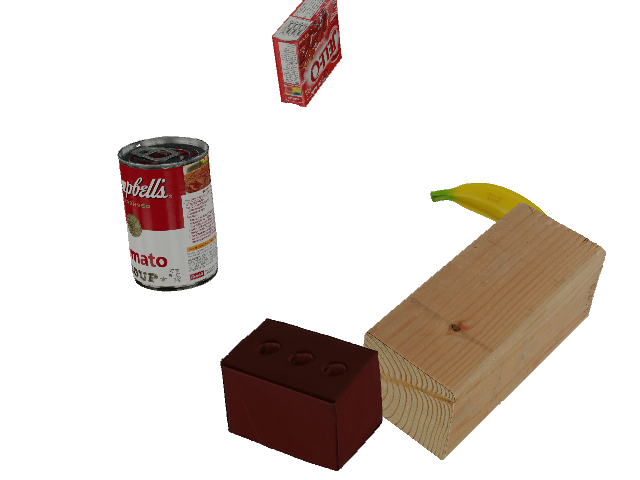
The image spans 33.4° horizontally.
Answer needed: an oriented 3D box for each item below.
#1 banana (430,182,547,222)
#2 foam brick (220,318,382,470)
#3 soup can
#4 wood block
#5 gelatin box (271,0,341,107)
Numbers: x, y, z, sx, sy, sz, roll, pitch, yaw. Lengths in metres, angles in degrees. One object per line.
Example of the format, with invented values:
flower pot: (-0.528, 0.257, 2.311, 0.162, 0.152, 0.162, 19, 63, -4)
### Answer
banana: (0.194, -0.014, 1.072, 0.069, 0.037, 0.198, -34, 39, -13)
foam brick: (-0.010, 0.087, 0.613, 0.078, 0.051, 0.052, 14, 32, 27)
soup can: (-0.115, -0.021, 0.812, 0.068, 0.102, 0.068, -2, 23, 1)
wood block: (0.135, 0.069, 0.882, 0.091, 0.090, 0.205, 34, 53, 29)
gelatin box: (-0.010, -0.181, 1.006, 0.030, 0.073, 0.089, 14, 46, 21)
